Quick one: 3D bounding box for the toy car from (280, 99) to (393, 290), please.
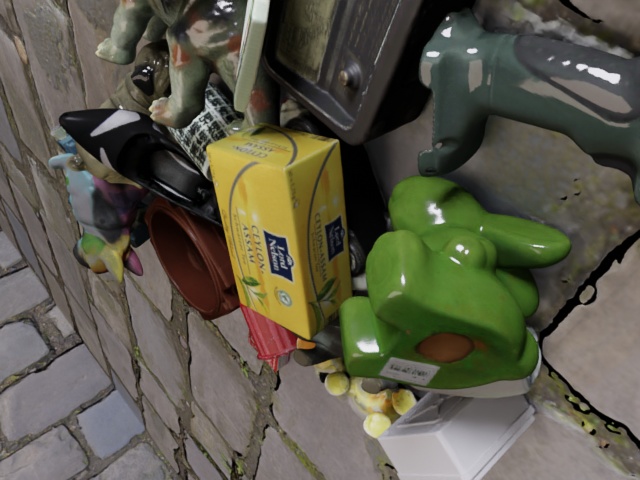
[{"bbox_3d":[0.022,-0.048,0.506,0.056,0.073,0.201,0,116,52],"label":"toy car"}]

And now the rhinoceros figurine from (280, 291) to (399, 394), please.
[{"bbox_3d":[0.022,0.092,0.599,0.191,0.112,0.073,21,117,27],"label":"rhinoceros figurine"}]

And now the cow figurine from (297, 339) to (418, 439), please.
[{"bbox_3d":[0.045,0.171,0.662,0.167,0.068,0.098,41,171,27],"label":"cow figurine"}]

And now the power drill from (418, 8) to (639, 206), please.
[{"bbox_3d":[0.159,-0.054,0.316,0.208,0.086,0.231,27,134,45],"label":"power drill"}]

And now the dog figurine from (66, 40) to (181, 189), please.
[{"bbox_3d":[-0.251,-0.165,0.695,0.121,0.172,0.190,43,153,4],"label":"dog figurine"}]

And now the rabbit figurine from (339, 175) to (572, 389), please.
[{"bbox_3d":[0.100,0.012,0.402,0.159,0.170,0.121,7,137,0],"label":"rabbit figurine"}]

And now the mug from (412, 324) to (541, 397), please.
[{"bbox_3d":[0.134,0.088,0.475,0.107,0.081,0.109,1,112,39],"label":"mug"}]

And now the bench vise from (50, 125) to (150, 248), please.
[{"bbox_3d":[-0.397,-0.098,0.975,0.224,0.129,0.240,32,153,52],"label":"bench vise"}]

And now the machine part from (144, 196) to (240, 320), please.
[{"bbox_3d":[-0.176,0.016,0.814,0.201,0.087,0.201,60,149,-3],"label":"machine part"}]

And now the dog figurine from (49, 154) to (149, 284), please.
[{"bbox_3d":[-0.320,-0.045,0.860,0.108,0.192,0.219,-53,-56,-81],"label":"dog figurine"}]

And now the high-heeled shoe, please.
[{"bbox_3d":[-0.183,-0.072,0.648,0.086,0.248,0.145,-55,43,23],"label":"high-heeled shoe"}]

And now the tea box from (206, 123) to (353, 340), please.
[{"bbox_3d":[-0.031,-0.008,0.476,0.098,0.068,0.169,20,129,38],"label":"tea box"}]

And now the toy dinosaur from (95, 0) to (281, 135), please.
[{"bbox_3d":[-0.116,-0.220,0.520,0.405,0.131,0.192,41,133,8],"label":"toy dinosaur"}]

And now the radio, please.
[{"bbox_3d":[0.039,-0.185,0.372,0.131,0.073,0.229,48,147,19],"label":"radio"}]
